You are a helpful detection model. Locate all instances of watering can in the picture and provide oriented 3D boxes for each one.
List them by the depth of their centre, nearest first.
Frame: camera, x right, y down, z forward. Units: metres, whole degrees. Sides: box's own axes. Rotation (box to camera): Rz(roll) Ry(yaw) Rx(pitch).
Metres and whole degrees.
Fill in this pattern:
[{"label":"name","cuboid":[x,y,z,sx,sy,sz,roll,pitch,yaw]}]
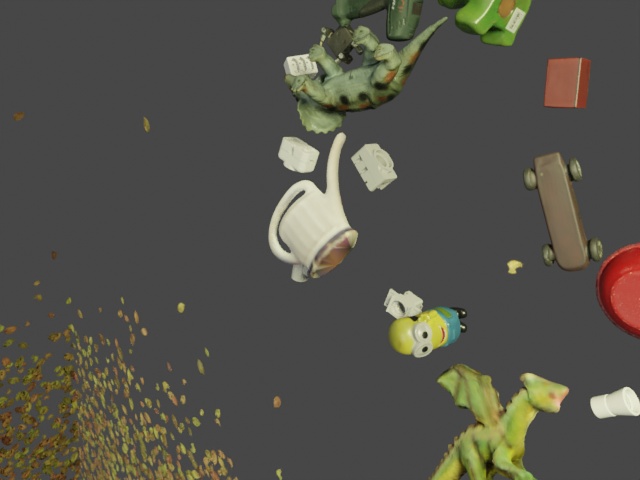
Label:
[{"label":"watering can","cuboid":[0.004,-0.061,1.209,0.227,0.104,0.342,50,117,23]}]

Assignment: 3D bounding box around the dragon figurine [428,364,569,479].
[{"label":"dragon figurine","cuboid":[0.306,0.372,1.024,0.404,0.122,0.247,-34,58,40]}]
